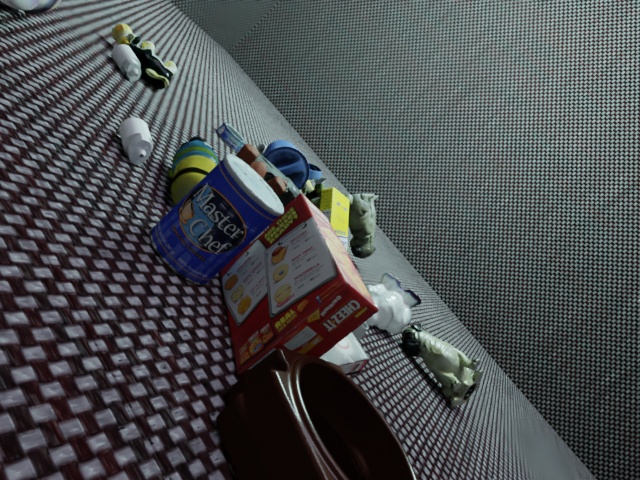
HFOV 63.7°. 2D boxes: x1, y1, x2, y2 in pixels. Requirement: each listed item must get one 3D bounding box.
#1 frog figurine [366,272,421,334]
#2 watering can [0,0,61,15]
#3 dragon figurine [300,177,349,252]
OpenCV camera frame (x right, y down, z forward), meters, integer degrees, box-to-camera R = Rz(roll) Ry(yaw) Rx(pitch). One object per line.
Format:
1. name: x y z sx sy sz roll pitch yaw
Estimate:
1. frog figurine: 0.151 0.170 1.240 0.137 0.121 0.162 55 46 -4
2. watering can: -0.530 -0.464 0.768 0.349 0.103 0.225 48 10 4
3. dragon figurine: 0.005 -0.079 1.571 0.238 0.122 0.418 62 4 -30
